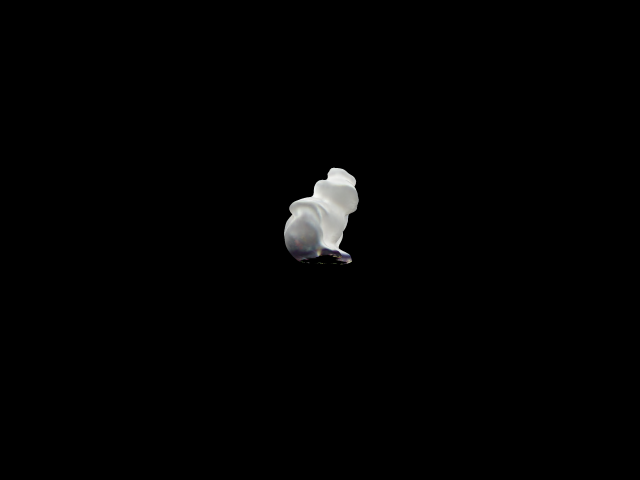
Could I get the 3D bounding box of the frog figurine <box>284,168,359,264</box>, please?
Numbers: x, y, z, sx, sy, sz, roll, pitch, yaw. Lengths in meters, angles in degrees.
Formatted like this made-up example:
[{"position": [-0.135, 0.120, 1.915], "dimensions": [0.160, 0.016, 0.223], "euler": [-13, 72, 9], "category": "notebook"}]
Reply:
[{"position": [0.003, -0.043, 0.850], "dimensions": [0.122, 0.161, 0.137], "euler": [-10, -16, 38], "category": "frog figurine"}]
